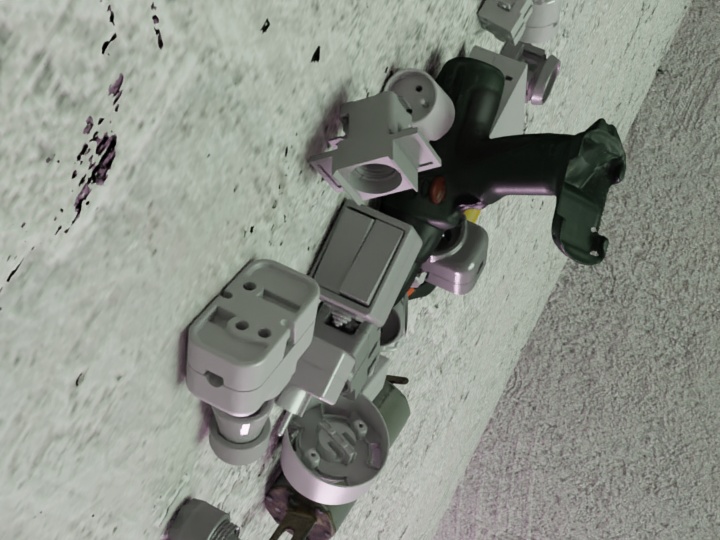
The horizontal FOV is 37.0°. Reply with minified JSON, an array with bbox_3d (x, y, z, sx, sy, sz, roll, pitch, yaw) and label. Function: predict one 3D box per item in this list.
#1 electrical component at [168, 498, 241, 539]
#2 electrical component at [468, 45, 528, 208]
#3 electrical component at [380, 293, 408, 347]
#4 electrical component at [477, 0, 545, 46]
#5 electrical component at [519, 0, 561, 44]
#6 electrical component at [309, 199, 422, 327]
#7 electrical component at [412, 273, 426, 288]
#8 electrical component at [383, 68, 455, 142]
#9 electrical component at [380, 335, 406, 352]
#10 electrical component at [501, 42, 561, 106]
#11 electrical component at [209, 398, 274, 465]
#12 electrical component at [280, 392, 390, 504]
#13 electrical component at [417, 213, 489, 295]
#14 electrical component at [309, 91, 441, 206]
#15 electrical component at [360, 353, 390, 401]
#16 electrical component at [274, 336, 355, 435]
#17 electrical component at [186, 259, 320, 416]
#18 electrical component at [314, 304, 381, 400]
[{"bbox_3d":[-0.108,0.200,0.798,0.043,0.062,0.043,-58,164,-28],"label":"electrical component"},{"bbox_3d":[0.113,-0.137,1.042,0.089,0.062,0.150,-62,165,-15],"label":"electrical component"},{"bbox_3d":[0.021,0.022,0.996,0.077,0.044,0.079,-65,155,-73],"label":"electrical component"},{"bbox_3d":[0.142,-0.247,1.002,0.055,0.048,0.066,-58,166,2],"label":"electrical component"},{"bbox_3d":[0.174,-0.262,1.075,0.055,0.055,0.047,-55,159,-35],"label":"electrical component"},{"bbox_3d":[0.000,0.000,0.859,0.096,0.062,0.061,-64,164,-6],"label":"electrical component"},{"bbox_3d":[0.053,-0.017,1.057,0.055,0.045,0.045,-60,165,-19],"label":"electrical component"},{"bbox_3d":[0.040,-0.114,0.853,0.079,0.044,0.077,-66,165,4],"label":"electrical component"},{"bbox_3d":[0.025,0.047,1.065,0.048,0.048,0.062,-40,145,-59],"label":"electrical component"},{"bbox_3d":[0.183,-0.214,1.177,0.058,0.057,0.078,-61,165,-16],"label":"electrical component"},{"bbox_3d":[-0.085,0.107,0.766,0.045,0.045,0.055,-53,161,-41],"label":"electrical component"},{"bbox_3d":[-0.024,0.158,0.969,0.099,0.099,0.064,-51,166,-44],"label":"electrical component"},{"bbox_3d":[0.069,-0.025,0.999,0.053,0.095,0.059,-60,164,-22],"label":"electrical component"},{"bbox_3d":[0.011,-0.085,0.740,0.042,0.081,0.063,46,39,-52],"label":"electrical component"},{"bbox_3d":[-0.004,0.091,1.025,0.065,0.047,0.076,-45,155,-53],"label":"electrical component"},{"bbox_3d":[-0.052,0.085,0.805,0.076,0.066,0.047,-64,166,-7],"label":"electrical component"},{"bbox_3d":[-0.070,0.046,0.702,0.095,0.054,0.059,-51,160,-45],"label":"electrical component"},{"bbox_3d":[-0.017,0.070,0.937,0.055,0.050,0.089,-58,164,-28],"label":"electrical component"}]
